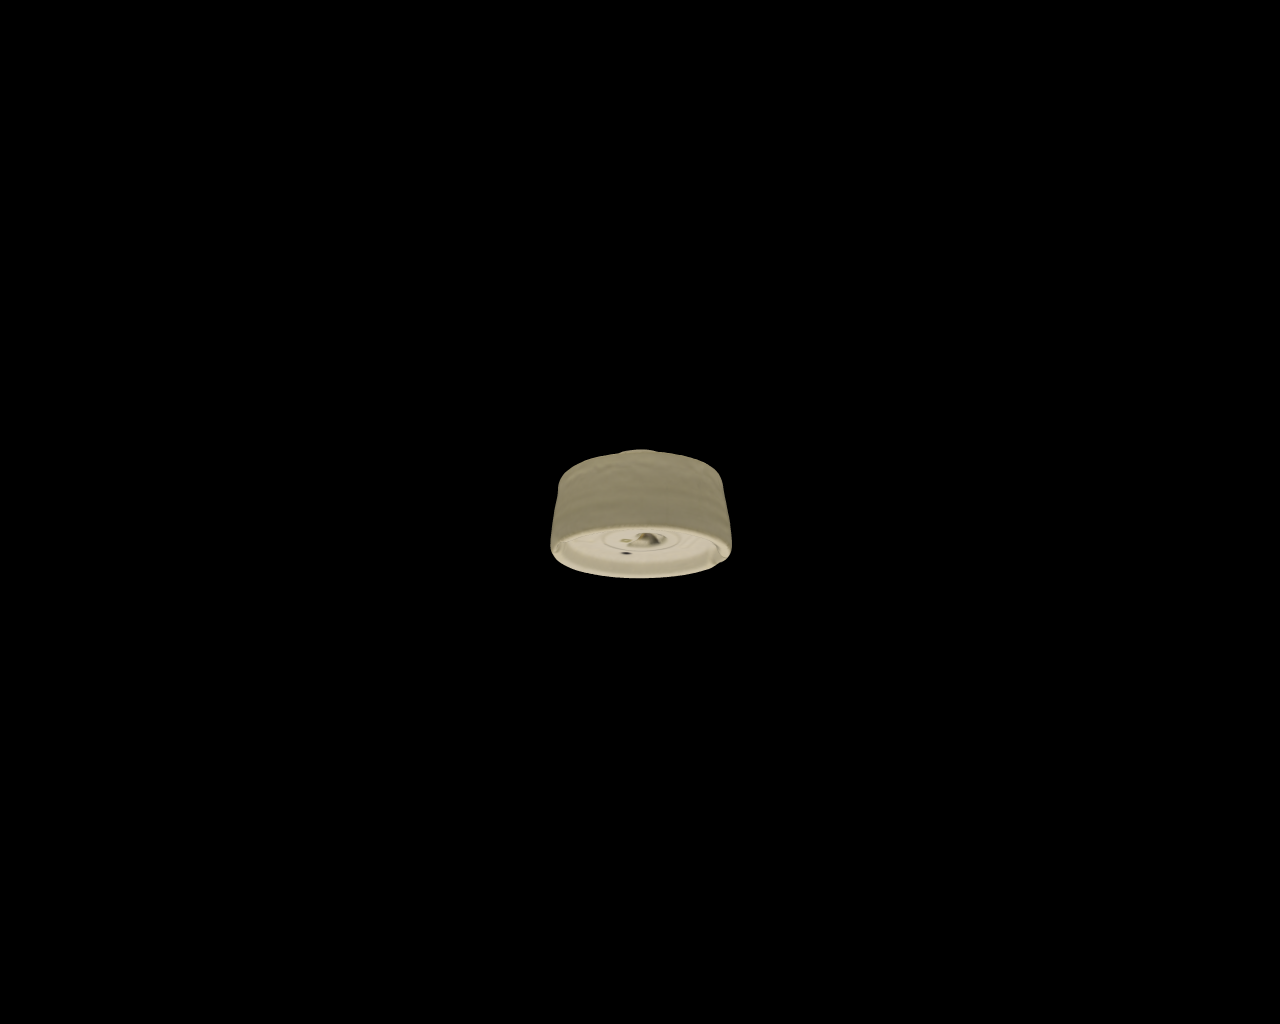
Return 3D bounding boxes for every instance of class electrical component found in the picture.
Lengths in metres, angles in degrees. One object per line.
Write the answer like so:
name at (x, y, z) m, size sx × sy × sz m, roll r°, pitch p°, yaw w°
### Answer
electrical component at (0.001, -0.003, 0.650) m, size 0.108 × 0.060 × 0.108 m, roll 0°, pitch -19°, yaw 0°
